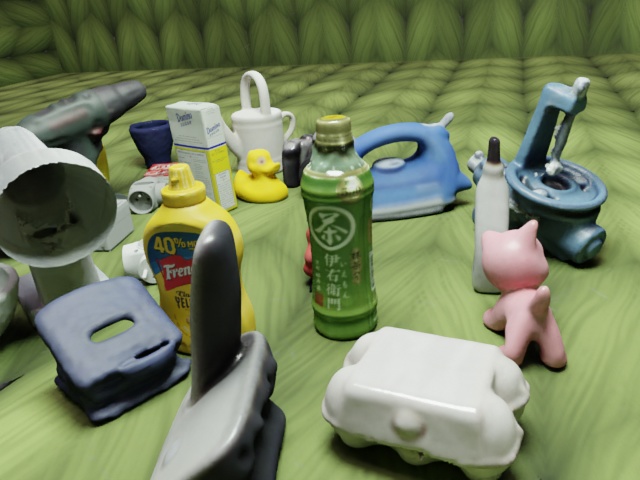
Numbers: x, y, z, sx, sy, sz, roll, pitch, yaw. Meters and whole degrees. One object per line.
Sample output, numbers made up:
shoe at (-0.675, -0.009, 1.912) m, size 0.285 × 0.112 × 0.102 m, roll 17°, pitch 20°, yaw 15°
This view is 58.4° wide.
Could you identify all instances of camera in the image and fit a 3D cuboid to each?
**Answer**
camera at (-0.008, -0.140, 1.014) m, size 0.143 × 0.101 × 0.137 m, roll 2°, pitch 25°, yaw 15°

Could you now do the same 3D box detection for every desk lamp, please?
desk lamp at (-0.305, -0.013, 0.639) m, size 0.118 × 0.214 × 0.202 m, roll -21°, pitch 29°, yaw -33°

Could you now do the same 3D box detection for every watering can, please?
watering can at (-0.129, -0.230, 1.122) m, size 0.100 × 0.194 × 0.173 m, roll 13°, pitch 29°, yaw 34°

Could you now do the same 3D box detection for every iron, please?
iron at (0.099, -0.114, 0.885) m, size 0.258 × 0.141 × 0.118 m, roll -10°, pitch 24°, yaw -12°

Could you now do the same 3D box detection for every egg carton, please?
egg carton at (0.081, 0.123, 0.442) m, size 0.150 × 0.069 × 0.107 m, roll 7°, pitch 26°, yaw 23°

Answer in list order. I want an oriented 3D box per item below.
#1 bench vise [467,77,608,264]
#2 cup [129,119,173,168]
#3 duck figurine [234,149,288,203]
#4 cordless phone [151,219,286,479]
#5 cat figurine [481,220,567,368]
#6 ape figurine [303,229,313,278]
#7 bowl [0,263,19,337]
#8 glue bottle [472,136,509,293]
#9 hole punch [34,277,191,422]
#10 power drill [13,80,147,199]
bench vise at (0.260, -0.095, 0.719) m, size 0.206 × 0.220 × 0.122 m, roll 17°, pitch 32°, yaw 39°
cup at (-0.363, -0.204, 1.227) m, size 0.117 × 0.095 × 0.092 m, roll 13°, pitch 29°, yaw 35°
duck figurine at (-0.107, -0.116, 0.996) m, size 0.104 × 0.086 × 0.078 m, roll 12°, pitch 29°, yaw 33°
cordless phone at (-0.081, 0.090, 0.403) m, size 0.094 × 0.185 × 0.147 m, roll -4°, pitch 24°, yaw 1°
cat figurine at (0.193, 0.041, 0.549) m, size 0.067 × 0.118 × 0.128 m, roll -3°, pitch 24°, yaw 3°
ape figurine at (0.006, 0.003, 0.701) m, size 0.075 × 0.092 × 0.078 m, roll 13°, pitch 29°, yaw 34°
bowl at (-0.395, 0.089, 0.597) m, size 0.167 × 0.075 × 0.167 m, roll -4°, pitch 24°, yaw 2°
glue bottle at (0.192, -0.031, 0.644) m, size 0.037 × 0.173 × 0.078 m, roll 1°, pitch 24°, yaw 12°
hole punch at (-0.188, 0.094, 0.528) m, size 0.100 × 0.091 × 0.109 m, roll 18°, pitch 33°, yaw 41°
power drill at (-0.382, -0.147, 0.961) m, size 0.230 × 0.209 × 0.075 m, roll -24°, pitch 30°, yaw -37°
